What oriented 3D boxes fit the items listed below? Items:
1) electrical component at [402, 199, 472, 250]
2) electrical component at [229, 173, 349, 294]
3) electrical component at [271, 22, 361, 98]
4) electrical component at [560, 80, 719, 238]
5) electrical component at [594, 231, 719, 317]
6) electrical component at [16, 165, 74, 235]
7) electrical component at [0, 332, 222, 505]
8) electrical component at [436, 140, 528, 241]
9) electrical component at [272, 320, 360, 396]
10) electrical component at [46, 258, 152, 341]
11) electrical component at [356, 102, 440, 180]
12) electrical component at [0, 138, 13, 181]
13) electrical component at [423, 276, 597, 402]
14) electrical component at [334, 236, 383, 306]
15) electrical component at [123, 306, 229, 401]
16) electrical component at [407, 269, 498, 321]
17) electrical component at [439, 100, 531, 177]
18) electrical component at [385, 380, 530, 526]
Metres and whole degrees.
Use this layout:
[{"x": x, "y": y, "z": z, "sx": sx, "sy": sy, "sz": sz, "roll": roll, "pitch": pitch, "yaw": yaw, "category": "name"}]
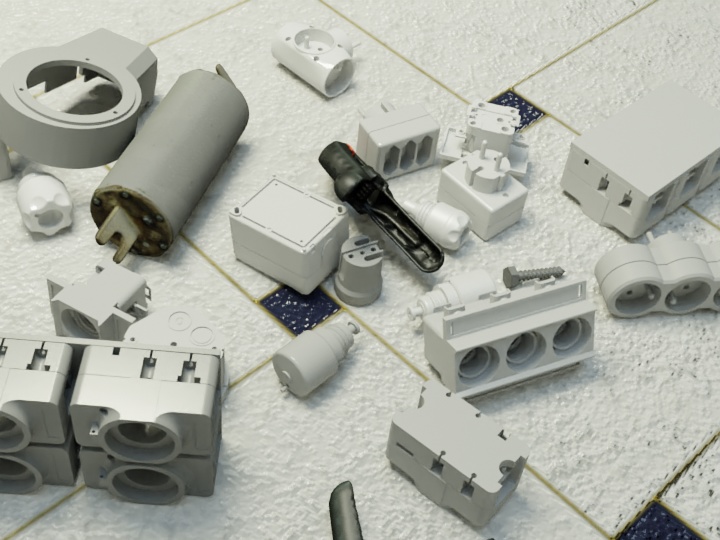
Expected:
[{"x": 0.065, "y": -0.044, "z": 0.936, "sx": 0.061, "sy": 0.035, "sz": 0.035, "roll": 28, "pitch": 51, "yaw": 21, "category": "electrical component"}, {"x": -0.063, "y": -0.030, "z": 0.896, "sx": 0.096, "sy": 0.061, "sz": 0.061, "roll": 27, "pitch": 52, "yaw": 24, "category": "electrical component"}, {"x": -0.034, "y": -0.217, "z": 1.073, "sx": 0.077, "sy": 0.044, "sz": 0.079, "roll": 39, "pitch": 55, "yaw": 25, "category": "electrical component"}, {"x": 0.268, "y": -0.102, "z": 0.992, "sx": 0.150, "sy": 0.061, "sz": 0.089, "roll": -32, "pitch": 59, "yaw": -30, "category": "electrical component"}, {"x": 0.266, "y": -0.006, "z": 0.913, "sx": 0.138, "sy": 0.052, "sz": 0.073, "roll": -3, "pitch": 49, "yaw": -9, "category": "electrical component"}, {"x": -0.269, "y": -0.063, "z": 0.909, "sx": 0.043, "sy": 0.043, "sz": 0.062, "roll": -17, "pitch": 51, "yaw": -20, "category": "electrical component"}, {"x": -0.191, "y": 0.102, "z": 0.728, "sx": 0.186, "sy": 0.105, "sz": 0.060, "roll": 5, "pitch": 48, "yaw": -2, "category": "electrical component"}, {"x": 0.110, "y": -0.079, "z": 0.944, "sx": 0.047, "sy": 0.076, "sz": 0.066, "roll": -30, "pitch": 58, "yaw": -29, "category": "electrical component"}, {"x": -0.031, "y": 0.063, "z": 0.825, "sx": 0.040, "sy": 0.040, "sz": 0.078, "roll": 39, "pitch": 55, "yaw": 25, "category": "electrical component"}, {"x": -0.200, "y": 0.028, "z": 0.837, "sx": 0.081, "sy": 0.042, "sz": 0.063, "roll": 26, "pitch": 47, "yaw": 15, "category": "electrical component"}, {"x": 0.025, "y": -0.130, "z": 0.999, "sx": 0.066, "sy": 0.047, "sz": 0.076, "roll": -19, "pitch": 53, "yaw": -22, "category": "electrical component"}, {"x": -0.379, "y": -0.138, "z": 0.950, "sx": 0.089, "sy": 0.061, "sz": 0.150, "roll": -21, "pitch": 54, "yaw": -23, "category": "electrical component"}, {"x": 0.115, "y": 0.050, "z": 0.836, "sx": 0.121, "sy": 0.078, "sz": 0.063, "roll": -15, "pitch": 30, "yaw": -19, "category": "electrical component"}, {"x": 0.000, "y": 0.000, "z": 0.881, "sx": 0.040, "sy": 0.046, "sz": 0.040, "roll": 3, "pitch": 48, "yaw": -4, "category": "electrical component"}, {"x": -0.137, "y": 0.070, "z": 0.799, "sx": 0.080, "sy": 0.051, "sz": 0.080, "roll": 3, "pitch": 48, "yaw": -4, "category": "electrical component"}, {"x": 0.076, "y": 0.026, "z": 0.871, "sx": 0.078, "sy": 0.040, "sz": 0.040, "roll": -15, "pitch": 52, "yaw": -18, "category": "electrical component"}, {"x": 0.118, "y": -0.119, "z": 0.989, "sx": 0.081, "sy": 0.063, "sz": 0.042, "roll": 13, "pitch": 48, "yaw": 5, "category": "electrical component"}, {"x": 0.068, "y": 0.132, "z": 0.765, "sx": 0.089, "sy": 0.055, "sz": 0.050, "roll": 34, "pitch": 53, "yaw": 22, "category": "electrical component"}]
